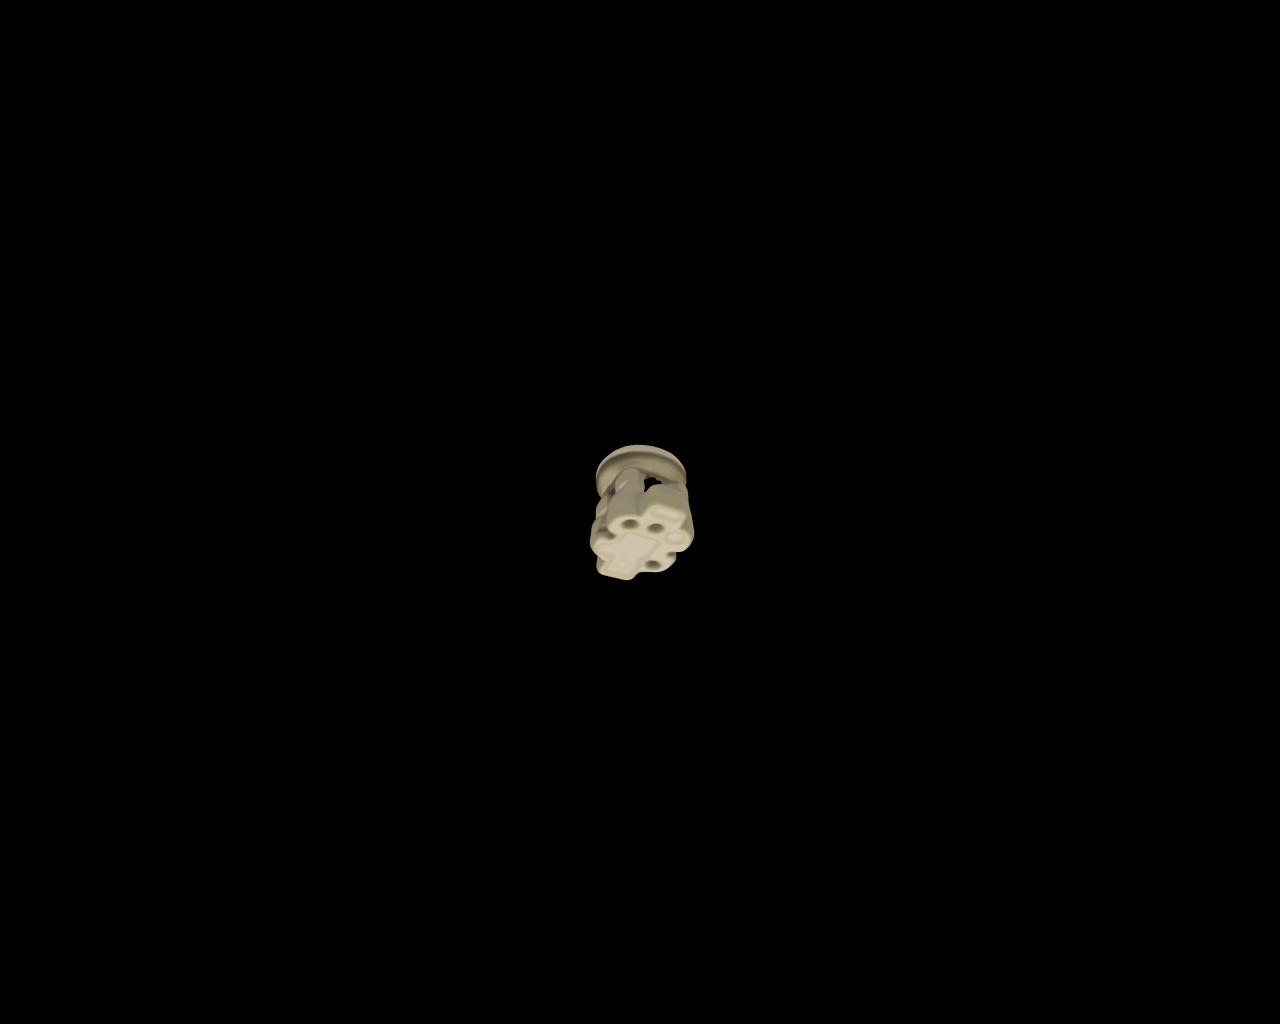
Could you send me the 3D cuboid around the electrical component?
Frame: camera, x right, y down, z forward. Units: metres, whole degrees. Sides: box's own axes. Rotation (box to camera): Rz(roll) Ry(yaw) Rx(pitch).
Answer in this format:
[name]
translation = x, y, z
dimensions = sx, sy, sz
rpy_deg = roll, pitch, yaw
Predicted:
[electrical component]
translation = 0.001, -0.003, 0.650
dimensions = 0.058, 0.057, 0.078
rpy_deg = 17, -41, -21
